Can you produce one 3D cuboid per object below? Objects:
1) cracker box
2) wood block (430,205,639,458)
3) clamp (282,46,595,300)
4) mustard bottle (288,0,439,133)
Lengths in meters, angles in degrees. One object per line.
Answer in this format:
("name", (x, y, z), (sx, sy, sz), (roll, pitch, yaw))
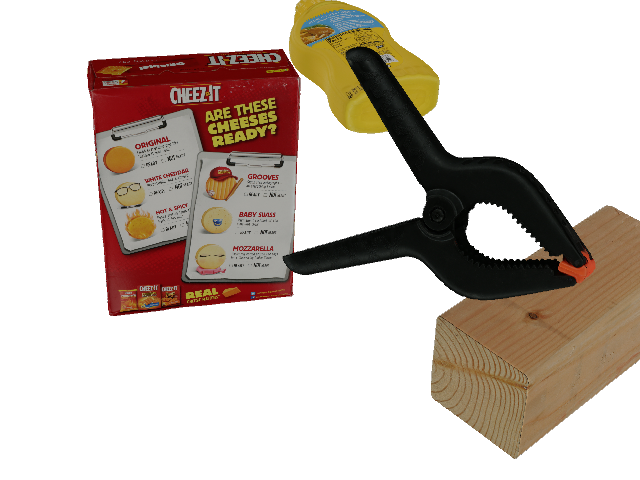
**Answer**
("cracker box", (-0.105, -0.048, 0.896), (0.164, 0.214, 0.072), (-6, 33, -12))
("wood block", (0.192, 0.065, 0.841), (0.205, 0.090, 0.091), (-29, 46, -31))
("clamp", (0.080, -0.030, 0.700), (0.210, 0.165, 0.036), (18, 17, 23))
("mustard bottle", (0.024, -0.175, 0.997), (0.096, 0.058, 0.192), (-19, 46, -18))
